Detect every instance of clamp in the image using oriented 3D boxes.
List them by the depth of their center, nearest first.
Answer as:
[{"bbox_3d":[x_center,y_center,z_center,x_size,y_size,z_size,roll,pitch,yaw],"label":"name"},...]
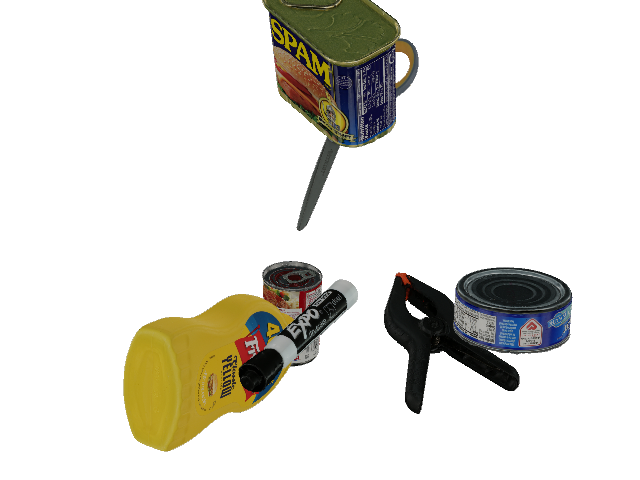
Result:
[{"bbox_3d":[0.124,0.099,1.076,0.120,0.171,0.039,1,-45,-18],"label":"clamp"}]

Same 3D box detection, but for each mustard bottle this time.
[{"bbox_3d":[-0.074,0.095,0.859,0.058,0.096,0.191,11,16,31],"label":"mustard bottle"}]

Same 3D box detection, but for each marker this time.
[{"bbox_3d":[-0.012,0.056,0.638,0.020,0.020,0.120,0,23,31],"label":"marker"}]

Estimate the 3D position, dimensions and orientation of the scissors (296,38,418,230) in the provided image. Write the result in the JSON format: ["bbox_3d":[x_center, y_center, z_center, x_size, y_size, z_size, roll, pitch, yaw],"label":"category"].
[{"bbox_3d":[0.035,-0.105,0.968,0.096,0.202,0.016,5,-5,15],"label":"scissors"}]

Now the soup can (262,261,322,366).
[{"bbox_3d":[-0.033,0.084,1.220,0.068,0.102,0.068,2,26,-1],"label":"soup can"}]

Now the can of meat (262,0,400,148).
[{"bbox_3d":[0.008,-0.124,0.732,0.057,0.084,0.102,-32,55,-20],"label":"can of meat"}]

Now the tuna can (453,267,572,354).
[{"bbox_3d":[0.141,0.050,0.784,0.086,0.034,0.086,0,20,0],"label":"tuna can"}]
